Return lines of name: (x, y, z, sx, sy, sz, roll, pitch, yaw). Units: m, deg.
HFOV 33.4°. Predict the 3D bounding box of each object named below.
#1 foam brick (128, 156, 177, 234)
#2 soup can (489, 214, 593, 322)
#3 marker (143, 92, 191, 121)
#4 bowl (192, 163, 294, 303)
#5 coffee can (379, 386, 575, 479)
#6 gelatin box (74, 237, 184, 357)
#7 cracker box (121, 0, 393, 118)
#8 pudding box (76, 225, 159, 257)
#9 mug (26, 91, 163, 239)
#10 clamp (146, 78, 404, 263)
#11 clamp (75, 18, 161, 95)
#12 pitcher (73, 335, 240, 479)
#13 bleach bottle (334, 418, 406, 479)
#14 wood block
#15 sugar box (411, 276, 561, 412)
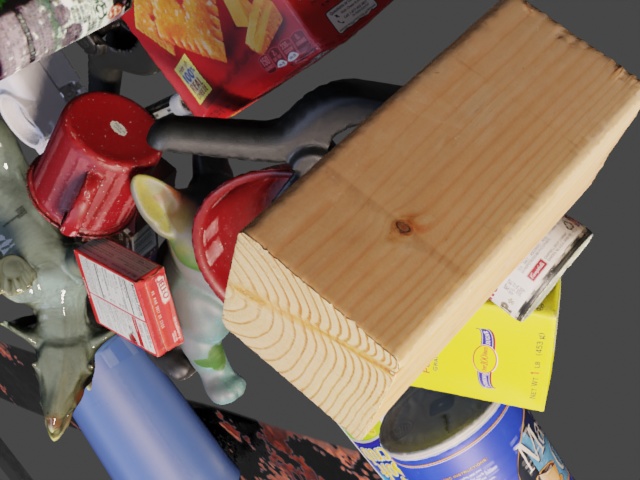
foam brick: (-0.170, -0.056, 0.926, 0.078, 0.051, 0.053, 40, 149, 12)
soup can: (0.096, -0.010, 0.616, 0.102, 0.068, 0.068, 39, 150, 14)
marker: (-0.132, -0.100, 0.855, 0.121, 0.020, 0.020, -9, 120, 56)
bowl: (-0.005, 0.001, 0.744, 0.162, 0.055, 0.162, 11, 133, 12)
coffee can: (0.122, 0.170, 0.771, 0.103, 0.102, 0.140, -9, 120, 56)
gelatin box: (-0.150, 0.043, 0.840, 0.089, 0.030, 0.073, 21, 134, 41)
cracker box: (-0.079, -0.184, 0.627, 0.213, 0.072, 0.164, 53, 151, -10)
pudding box: (-0.199, -0.008, 1.036, 0.090, 0.039, 0.113, 38, 149, 17)
mug: (-0.175, -0.053, 0.825, 0.093, 0.117, 0.082, 27, 134, -12)
clamp: (-0.014, -0.055, 0.635, 0.172, 0.039, 0.120, -30, 128, 17)
clamp: (-0.165, -0.153, 0.813, 0.210, 0.036, 0.164, 6, 142, 44)
pitcher: (-0.211, 0.215, 1.255, 0.149, 0.144, 0.243, -16, 111, 45)
bleach bottle: (0.080, 0.173, 0.875, 0.103, 0.068, 0.250, -3, 127, 54)
wood block: (0.057, -0.017, 0.518, 0.091, 0.205, 0.090, 39, 150, 14)
sugar box: (0.063, 0.053, 0.693, 0.176, 0.048, 0.093, 7, 133, 13)
